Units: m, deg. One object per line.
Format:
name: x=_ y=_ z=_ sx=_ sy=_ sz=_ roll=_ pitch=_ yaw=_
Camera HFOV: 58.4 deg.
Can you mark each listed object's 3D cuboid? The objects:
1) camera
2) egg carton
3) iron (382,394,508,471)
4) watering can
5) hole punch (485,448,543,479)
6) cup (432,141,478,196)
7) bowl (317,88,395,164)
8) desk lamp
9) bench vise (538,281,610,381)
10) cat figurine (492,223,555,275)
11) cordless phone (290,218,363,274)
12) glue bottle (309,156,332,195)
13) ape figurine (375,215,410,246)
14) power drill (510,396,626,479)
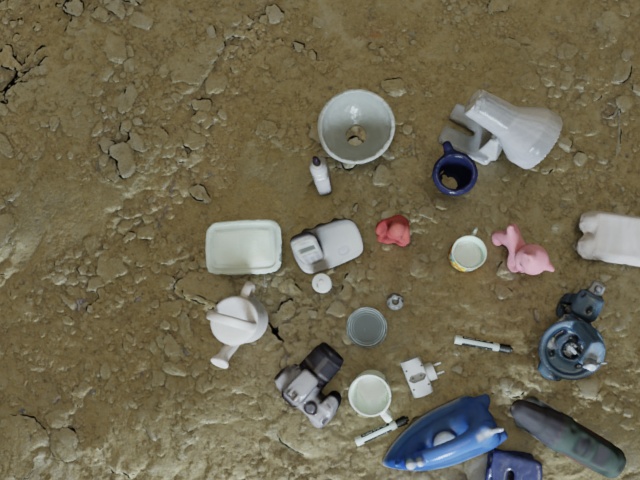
camera: x=-0.005 y=0.292 z=1.181 sx=0.143 sy=0.101 sz=0.137 roll=42 pitch=88 yaw=8
egg carton: x=0.610 y=-0.004 z=1.184 sx=0.150 sy=0.069 sz=0.107 roll=7 pitch=84 yaw=5
iron: x=0.242 y=0.406 z=1.128 sx=0.258 sy=0.141 sz=0.118 roll=-26 pitch=82 yaw=1
watering can: x=-0.170 y=0.171 z=1.161 sx=0.101 sy=0.194 sz=0.173 roll=-4 pitch=83 yaw=4
hole punch: x=0.381 y=0.477 z=1.134 sx=0.101 sy=0.091 sz=0.109 roll=7 pitch=84 yaw=5
cup: x=0.277 y=-0.144 z=1.214 sx=0.091 sy=0.095 sz=0.118 roll=-15 pitch=82 yaw=3
bowl: x=0.080 y=-0.239 z=1.251 sx=0.167 sy=0.075 sz=0.167 roll=-1 pitch=83 yaw=5
desk lamp: x=0.357 y=-0.222 z=1.157 sx=0.203 sy=0.213 sz=0.118 roll=26 pitch=86 yaw=7
bench vise: x=0.490 y=0.175 z=1.096 sx=0.121 sy=0.220 sz=0.207 roll=7 pitch=84 yaw=6
cat figurine: x=0.417 y=0.022 z=1.172 sx=0.067 sy=0.118 sz=0.128 roll=-31 pitch=82 yaw=1
cordless phone: x=0.011 y=0.004 z=1.171 sx=0.147 sy=0.185 sz=0.094 roll=-23 pitch=82 yaw=2
glue bottle: x=-0.001 y=-0.146 z=1.196 sx=0.037 sy=0.173 sz=0.078 roll=-15 pitch=82 yaw=3
ape figurine: x=0.159 y=-0.020 z=1.210 sx=0.076 sy=0.092 sz=0.078 roll=-45 pitch=82 yaw=-1
power drill: x=0.443 y=0.359 z=1.084 sx=0.229 sy=0.208 sz=0.076 roll=28 pitch=86 yaw=7
